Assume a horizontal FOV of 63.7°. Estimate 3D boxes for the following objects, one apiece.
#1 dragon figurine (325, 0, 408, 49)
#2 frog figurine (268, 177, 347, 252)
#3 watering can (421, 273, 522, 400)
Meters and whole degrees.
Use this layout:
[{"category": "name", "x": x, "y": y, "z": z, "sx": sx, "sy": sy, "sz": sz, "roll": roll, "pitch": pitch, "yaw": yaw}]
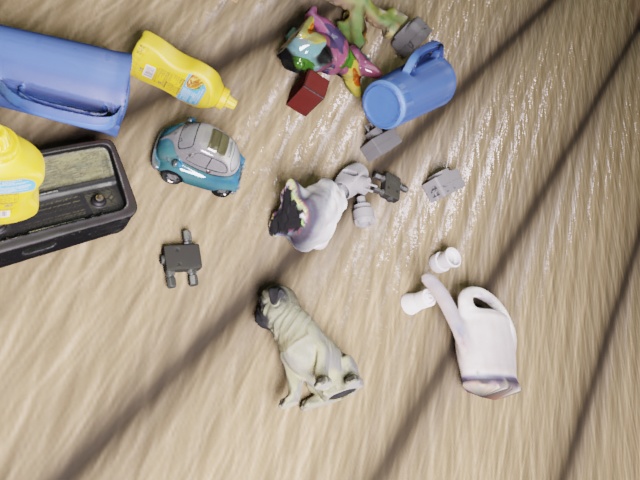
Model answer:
[{"category": "dragon figurine", "x": 0.045, "y": -0.555, "z": 1.216, "sx": 0.413, "sy": 0.121, "sz": 0.244, "roll": -12, "pitch": 84, "yaw": -35}, {"category": "frog figurine", "x": 0.003, "y": -0.048, "z": 0.950, "sx": 0.160, "sy": 0.123, "sz": 0.136, "roll": -3, "pitch": 105, "yaw": -43}, {"category": "watering can", "x": 0.306, "y": 0.195, "z": 1.023, "sx": 0.345, "sy": 0.103, "sz": 0.229, "roll": 22, "pitch": 57, "yaw": -40}]
